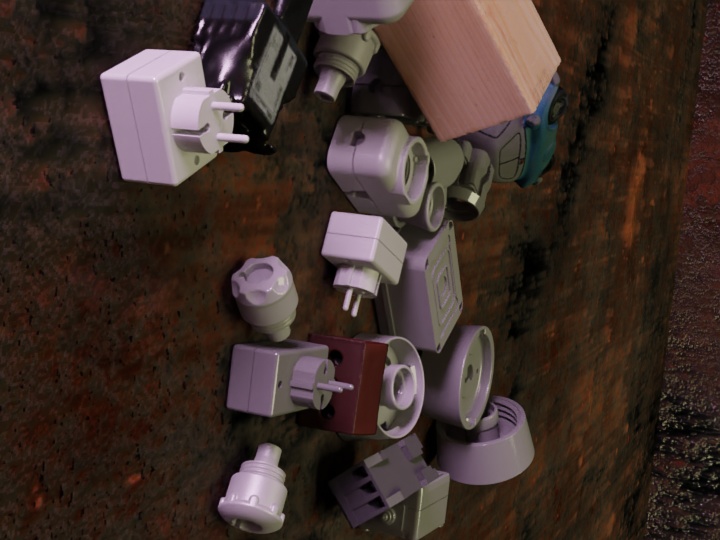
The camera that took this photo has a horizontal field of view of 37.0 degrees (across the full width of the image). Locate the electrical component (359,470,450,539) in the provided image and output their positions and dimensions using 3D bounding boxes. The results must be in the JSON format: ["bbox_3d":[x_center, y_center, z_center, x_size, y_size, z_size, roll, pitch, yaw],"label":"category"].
[{"bbox_3d":[0.041,0.219,1.035,0.096,0.062,0.061,0,97,-66],"label":"electrical component"}]

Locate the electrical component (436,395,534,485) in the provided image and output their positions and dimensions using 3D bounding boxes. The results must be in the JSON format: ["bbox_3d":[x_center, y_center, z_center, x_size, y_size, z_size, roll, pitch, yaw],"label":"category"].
[{"bbox_3d":[0.134,0.178,1.179,0.108,0.108,0.060,-47,133,-52],"label":"electrical component"}]

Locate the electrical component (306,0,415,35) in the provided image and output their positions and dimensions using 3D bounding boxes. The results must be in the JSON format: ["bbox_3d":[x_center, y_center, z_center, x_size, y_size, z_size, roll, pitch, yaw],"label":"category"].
[{"bbox_3d":[-0.010,-0.203,0.748,0.053,0.095,0.059,-59,147,-41],"label":"electrical component"}]

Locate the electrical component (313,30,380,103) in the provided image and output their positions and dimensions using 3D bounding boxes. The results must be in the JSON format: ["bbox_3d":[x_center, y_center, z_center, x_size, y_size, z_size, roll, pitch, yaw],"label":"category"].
[{"bbox_3d":[-0.016,-0.158,0.816,0.062,0.048,0.048,-68,153,-14],"label":"electrical component"}]

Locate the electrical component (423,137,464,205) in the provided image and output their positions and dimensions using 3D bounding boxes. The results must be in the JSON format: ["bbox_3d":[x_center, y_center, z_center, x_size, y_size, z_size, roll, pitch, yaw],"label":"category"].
[{"bbox_3d":[0.064,-0.082,1.015,0.077,0.043,0.079,-28,122,-61],"label":"electrical component"}]

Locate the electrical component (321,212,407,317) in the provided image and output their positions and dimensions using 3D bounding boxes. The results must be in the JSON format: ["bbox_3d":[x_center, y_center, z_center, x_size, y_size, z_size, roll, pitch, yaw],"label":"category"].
[{"bbox_3d":[0.000,0.000,0.893,0.066,0.047,0.076,41,60,-62],"label":"electrical component"}]

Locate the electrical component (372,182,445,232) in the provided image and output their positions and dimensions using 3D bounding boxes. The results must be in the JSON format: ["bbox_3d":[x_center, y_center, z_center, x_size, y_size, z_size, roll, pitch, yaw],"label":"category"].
[{"bbox_3d":[0.043,-0.059,0.961,0.045,0.055,0.045,8,90,-66],"label":"electrical component"}]

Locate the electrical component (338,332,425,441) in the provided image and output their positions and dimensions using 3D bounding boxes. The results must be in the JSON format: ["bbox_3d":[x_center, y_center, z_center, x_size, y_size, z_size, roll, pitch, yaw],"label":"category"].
[{"bbox_3d":[0.013,0.105,0.965,0.099,0.064,0.099,5,84,-55],"label":"electrical component"}]

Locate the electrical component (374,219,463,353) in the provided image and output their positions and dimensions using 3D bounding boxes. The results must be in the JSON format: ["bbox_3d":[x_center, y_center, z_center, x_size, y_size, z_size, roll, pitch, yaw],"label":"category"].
[{"bbox_3d":[0.052,0.012,1.001,0.078,0.057,0.113,-56,145,-45],"label":"electrical component"}]

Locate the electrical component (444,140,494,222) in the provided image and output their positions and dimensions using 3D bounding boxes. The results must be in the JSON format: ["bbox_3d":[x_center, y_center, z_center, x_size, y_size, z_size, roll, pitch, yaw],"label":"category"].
[{"bbox_3d":[0.100,-0.085,1.079,0.078,0.058,0.057,55,45,-57],"label":"electrical component"}]

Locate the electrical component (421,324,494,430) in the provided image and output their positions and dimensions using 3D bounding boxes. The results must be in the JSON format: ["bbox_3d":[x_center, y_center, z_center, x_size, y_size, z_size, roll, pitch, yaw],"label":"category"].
[{"bbox_3d":[0.094,0.107,1.118,0.108,0.060,0.108,8,90,-66],"label":"electrical component"}]

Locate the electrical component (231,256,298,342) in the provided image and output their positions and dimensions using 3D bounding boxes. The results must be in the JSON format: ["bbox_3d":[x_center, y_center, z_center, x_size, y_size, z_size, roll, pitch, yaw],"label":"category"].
[{"bbox_3d":[-0.065,0.024,0.762,0.062,0.043,0.043,76,32,-42],"label":"electrical component"}]

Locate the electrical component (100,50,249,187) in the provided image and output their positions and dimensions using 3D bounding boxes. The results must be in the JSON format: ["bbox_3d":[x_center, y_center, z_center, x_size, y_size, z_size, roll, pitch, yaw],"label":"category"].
[{"bbox_3d":[-0.098,-0.086,0.612,0.047,0.077,0.065,-49,140,-51],"label":"electrical component"}]

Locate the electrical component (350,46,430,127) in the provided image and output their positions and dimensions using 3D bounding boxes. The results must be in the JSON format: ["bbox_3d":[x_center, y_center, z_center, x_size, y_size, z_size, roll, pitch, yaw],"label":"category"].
[{"bbox_3d":[0.034,-0.156,0.912,0.095,0.054,0.059,-4,100,-65],"label":"electrical component"}]

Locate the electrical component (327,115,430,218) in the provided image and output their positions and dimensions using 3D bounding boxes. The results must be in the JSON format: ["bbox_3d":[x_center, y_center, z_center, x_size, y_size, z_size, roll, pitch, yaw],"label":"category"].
[{"bbox_3d":[0.020,-0.085,0.896,0.095,0.059,0.053,51,52,-59],"label":"electrical component"}]

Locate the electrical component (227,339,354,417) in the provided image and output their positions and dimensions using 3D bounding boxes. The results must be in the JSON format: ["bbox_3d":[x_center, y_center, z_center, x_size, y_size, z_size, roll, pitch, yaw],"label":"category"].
[{"bbox_3d":[-0.043,0.081,0.788,0.083,0.076,0.047,1,96,-66],"label":"electrical component"}]

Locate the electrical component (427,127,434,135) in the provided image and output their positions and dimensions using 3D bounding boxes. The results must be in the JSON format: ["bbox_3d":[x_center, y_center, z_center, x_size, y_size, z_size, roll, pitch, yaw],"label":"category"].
[{"bbox_3d":[0.076,-0.157,1.026,0.046,0.040,0.040,82,28,-42],"label":"electrical component"}]

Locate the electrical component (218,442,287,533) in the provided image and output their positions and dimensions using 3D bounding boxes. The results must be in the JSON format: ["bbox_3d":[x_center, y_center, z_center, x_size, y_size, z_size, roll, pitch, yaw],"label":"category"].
[{"bbox_3d":[-0.074,0.157,0.784,0.048,0.048,0.062,66,33,-50],"label":"electrical component"}]
